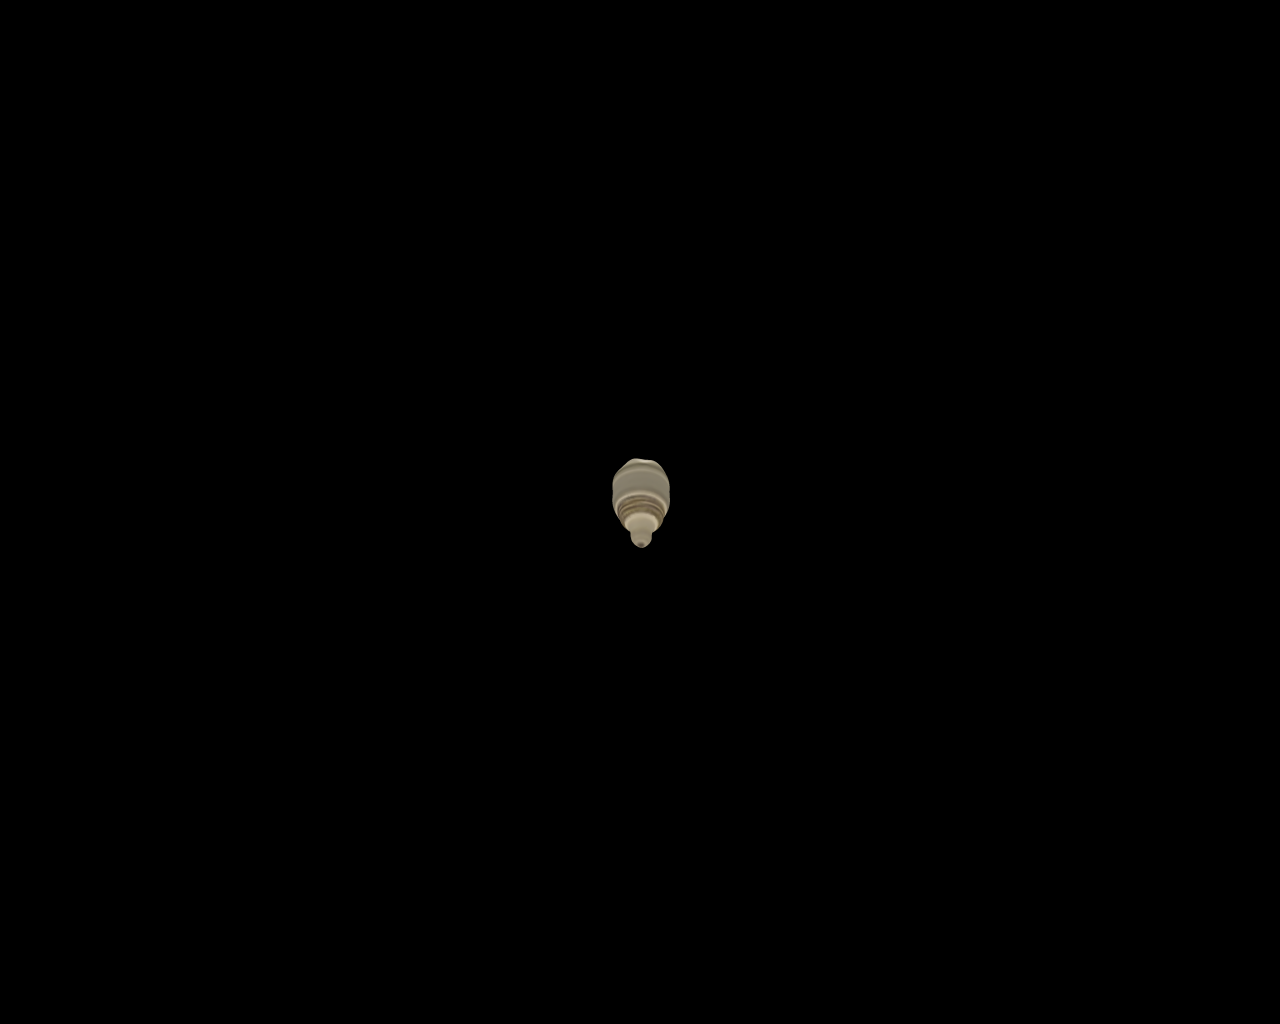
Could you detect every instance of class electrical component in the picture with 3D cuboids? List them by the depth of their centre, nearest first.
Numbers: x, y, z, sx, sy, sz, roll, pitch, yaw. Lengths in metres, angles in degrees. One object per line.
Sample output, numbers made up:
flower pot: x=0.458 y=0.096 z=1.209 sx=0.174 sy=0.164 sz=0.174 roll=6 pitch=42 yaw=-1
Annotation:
electrical component: x=0.001 y=-0.003 z=0.650 sx=0.035 sy=0.061 sz=0.035 roll=0 pitch=-43 yaw=0
